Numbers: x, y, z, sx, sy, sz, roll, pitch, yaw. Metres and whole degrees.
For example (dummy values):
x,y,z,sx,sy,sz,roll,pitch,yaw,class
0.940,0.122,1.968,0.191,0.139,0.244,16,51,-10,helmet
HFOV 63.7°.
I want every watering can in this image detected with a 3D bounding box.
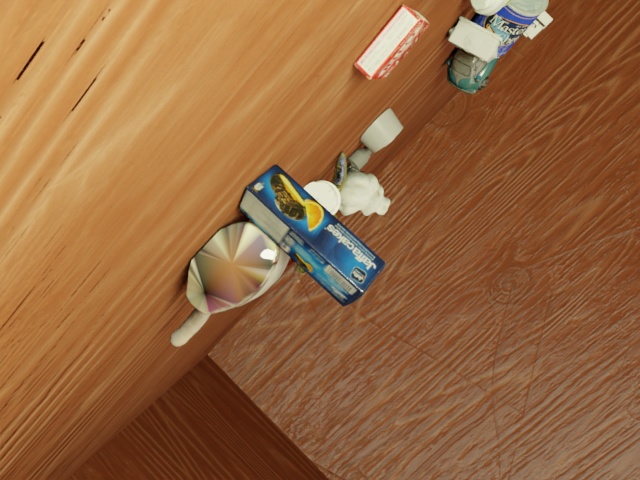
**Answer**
x,y,z,sx,sy,sz,roll,pitch,yaw,class
-0.144,0.067,0.809,0.104,0.347,0.224,44,5,4,watering can

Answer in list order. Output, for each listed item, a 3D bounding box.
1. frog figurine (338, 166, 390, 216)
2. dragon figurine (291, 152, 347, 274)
x,y,z,sx,sy,sz,roll,pitch,yaw,class
0.107,-0.116,1.387,0.160,0.137,0.123,44,7,5,frog figurine
0.004,-0.064,1.264,0.122,0.402,0.248,14,27,-9,dragon figurine
